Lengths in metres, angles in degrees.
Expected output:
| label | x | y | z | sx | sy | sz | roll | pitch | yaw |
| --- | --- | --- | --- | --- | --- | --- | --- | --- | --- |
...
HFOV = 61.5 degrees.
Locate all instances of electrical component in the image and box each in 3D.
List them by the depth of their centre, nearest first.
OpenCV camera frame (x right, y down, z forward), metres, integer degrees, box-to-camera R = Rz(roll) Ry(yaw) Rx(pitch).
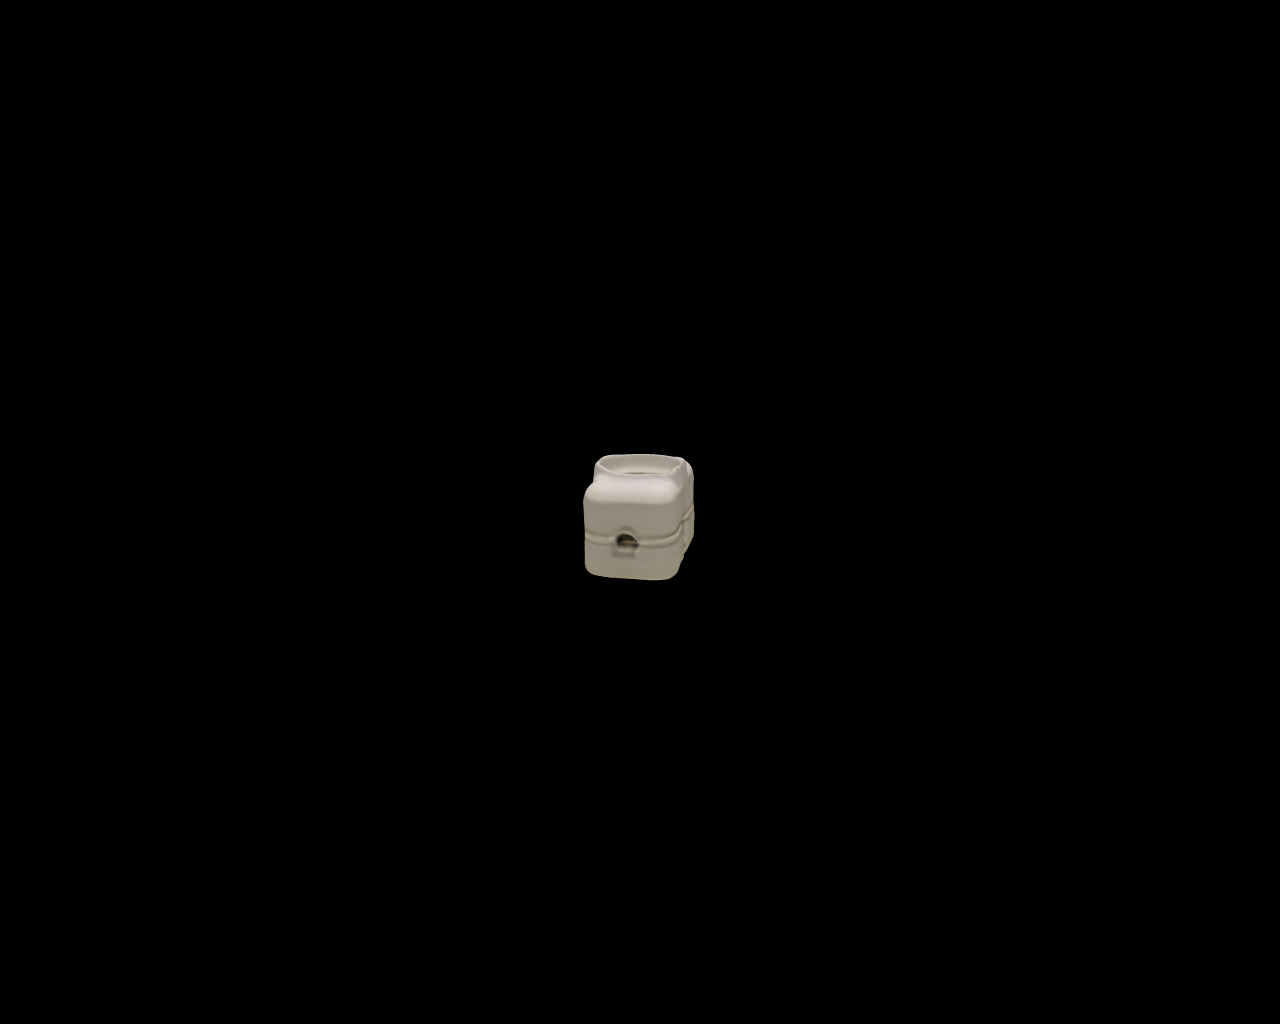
| label | x | y | z | sx | sy | sz | roll | pitch | yaw |
| --- | --- | --- | --- | --- | --- | --- | --- | --- | --- |
| electrical component | 0.001 | -0.003 | 0.650 | 0.054 | 0.059 | 0.095 | 3 | 16 | 11 |
